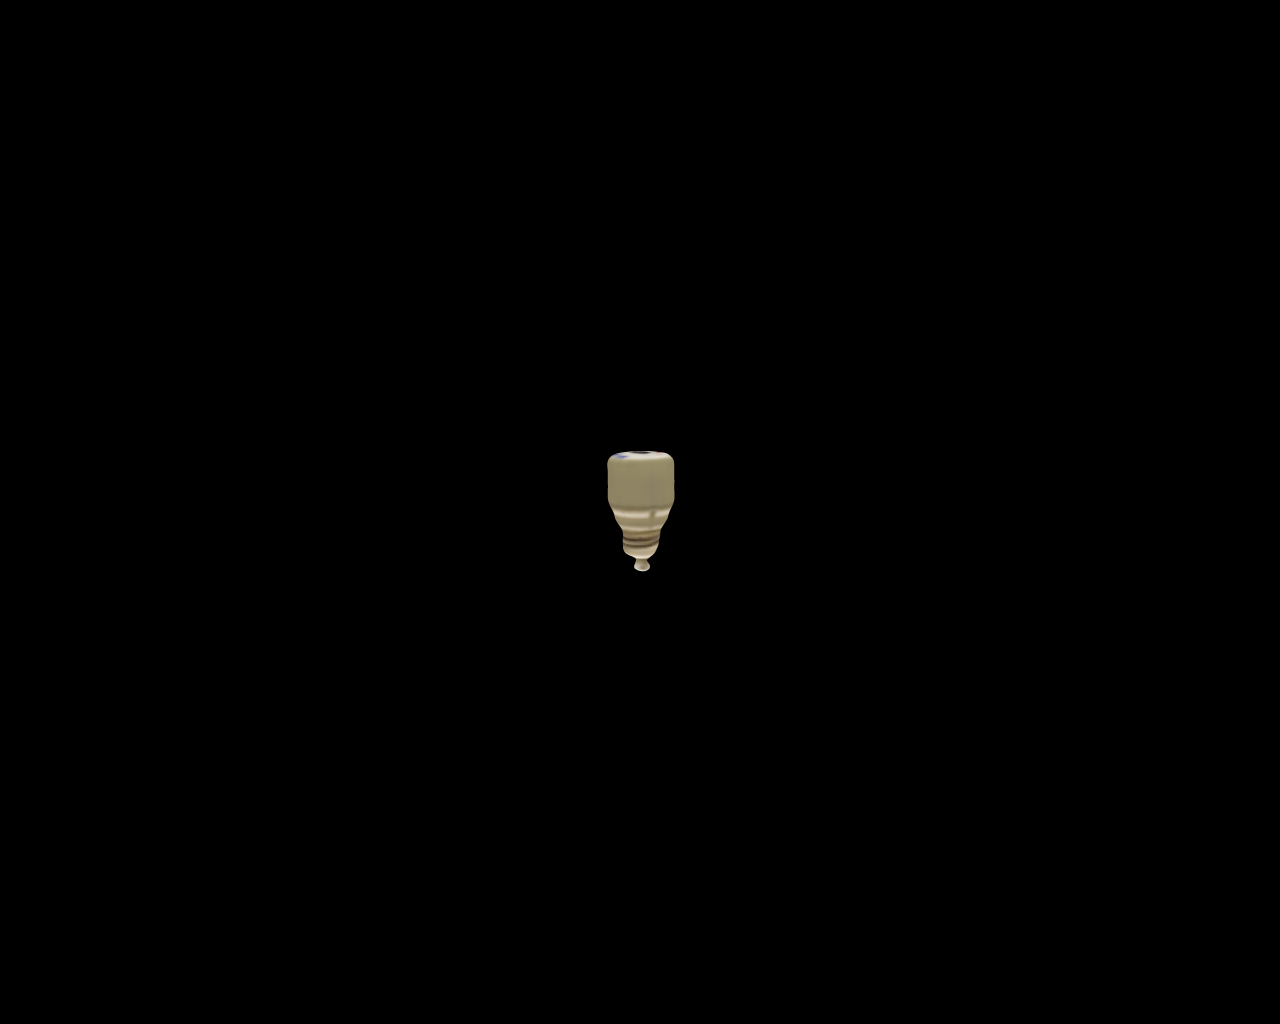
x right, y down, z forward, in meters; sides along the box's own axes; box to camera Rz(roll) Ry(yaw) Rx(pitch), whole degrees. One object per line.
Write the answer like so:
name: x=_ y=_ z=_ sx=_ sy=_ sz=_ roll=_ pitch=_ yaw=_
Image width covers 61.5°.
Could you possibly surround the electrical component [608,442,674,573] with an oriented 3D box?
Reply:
electrical component: x=0.001 y=-0.003 z=0.650 sx=0.040 sy=0.078 sz=0.040 roll=0 pitch=10 yaw=0
